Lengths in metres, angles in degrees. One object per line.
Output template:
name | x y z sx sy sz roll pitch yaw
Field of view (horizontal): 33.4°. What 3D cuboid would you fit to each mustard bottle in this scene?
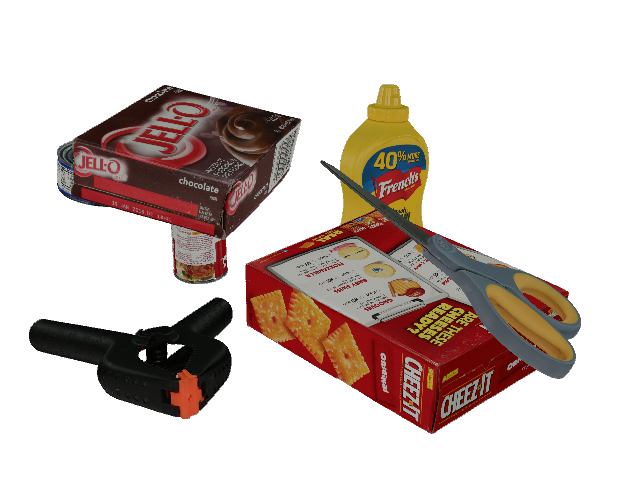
mustard bottle | 0.064 -0.059 1.067 0.096 0.192 0.058 -7 18 -31

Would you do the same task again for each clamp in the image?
clamp | -0.113 0.081 0.793 0.164 0.036 0.210 -9 14 -26

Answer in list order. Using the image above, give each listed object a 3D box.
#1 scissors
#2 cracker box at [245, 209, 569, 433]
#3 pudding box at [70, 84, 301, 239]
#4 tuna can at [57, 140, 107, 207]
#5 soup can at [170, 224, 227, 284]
scissors | 0.092 0.010 0.687 0.202 0.016 0.096 46 32 23
cracker box | 0.067 0.058 0.881 0.163 0.072 0.214 -23 35 -38
pudding box | -0.071 -0.047 0.589 0.090 0.039 0.113 16 25 12
tuna can | -0.184 -0.060 0.923 0.086 0.034 0.086 6 24 -3
soup can | -0.150 -0.007 1.311 0.068 0.102 0.068 0 26 0
